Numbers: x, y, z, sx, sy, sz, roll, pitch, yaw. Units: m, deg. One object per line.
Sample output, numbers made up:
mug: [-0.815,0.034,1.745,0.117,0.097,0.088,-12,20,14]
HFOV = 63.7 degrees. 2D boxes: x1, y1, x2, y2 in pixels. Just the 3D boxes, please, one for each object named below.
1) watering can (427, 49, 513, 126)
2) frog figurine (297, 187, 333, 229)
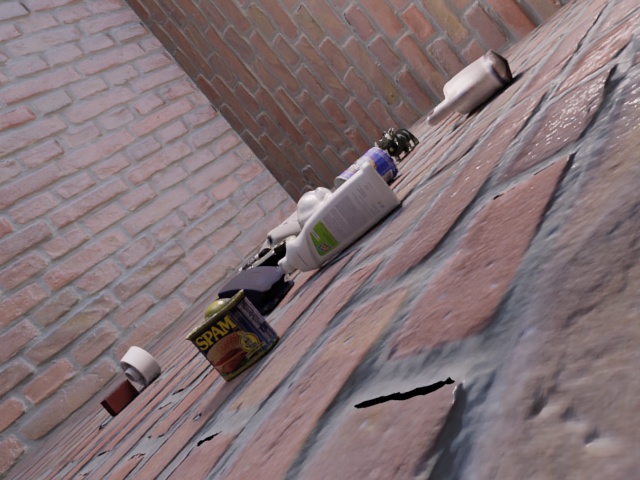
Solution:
watering can: [0.389,-0.389,1.344,0.221,0.103,0.354,-35,7,31]
frog figurine: [0.004,-0.069,1.363,0.160,0.122,0.137,-156,83,-75]
